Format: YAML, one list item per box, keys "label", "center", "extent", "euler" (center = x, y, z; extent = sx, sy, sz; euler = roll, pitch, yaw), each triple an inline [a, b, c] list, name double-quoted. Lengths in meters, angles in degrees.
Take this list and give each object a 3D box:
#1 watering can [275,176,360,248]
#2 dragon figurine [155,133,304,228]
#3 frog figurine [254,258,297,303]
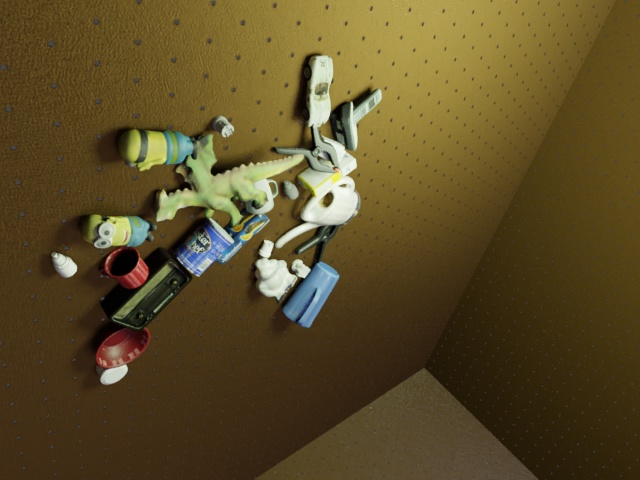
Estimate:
- label: "watering can"
  center: [0.005, -0.089, 1.770]
  extent: [0.343, 0.106, 0.224]
  euler: [-46, 152, 23]
- label: "dragon figurine"
  center: [-0.254, -0.172, 1.349]
  extent: [0.411, 0.124, 0.238]
  euler: [-40, 135, -4]
- label: "frog figurine"
  center: [-0.176, 0.123, 1.797]
  extent: [0.158, 0.125, 0.136]
  euler: [41, 101, -22]
